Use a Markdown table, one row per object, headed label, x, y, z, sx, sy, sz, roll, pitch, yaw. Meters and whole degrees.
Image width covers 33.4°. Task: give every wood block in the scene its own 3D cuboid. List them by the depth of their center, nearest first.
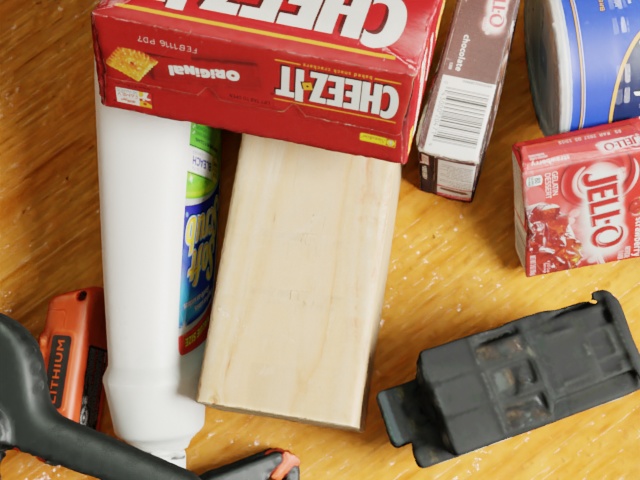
| label | x | y | z | sx | sy | sz | roll | pitch | yaw |
| --- | --- | --- | --- | --- | --- | --- | --- | --- | --- |
| wood block | -0.005 | 0.001 | 0.619 | 0.090 | 0.091 | 0.206 | 8 | 79 | 6 |

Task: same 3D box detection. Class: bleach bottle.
| label | x | y | z | sx | sy | sz | roll | pitch | yaw |
| --- | --- | --- | --- | --- | --- | --- | --- | --- | --- |
| bleach bottle | -0.093 | 0.016 | 0.630 | 0.068 | 0.102 | 0.251 | -2 | 86 | 11 |

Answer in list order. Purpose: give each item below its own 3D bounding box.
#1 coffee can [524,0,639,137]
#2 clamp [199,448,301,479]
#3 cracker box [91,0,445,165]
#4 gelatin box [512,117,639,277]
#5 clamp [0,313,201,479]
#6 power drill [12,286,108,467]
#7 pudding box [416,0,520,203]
| label | x | y | z | sx | sy | sz | roll | pitch | yaw |
| --- | --- | --- | --- | --- | --- | --- | --- | --- | --- |
| coffee can | 0.198 | -0.115 | 0.620 | 0.140 | 0.103 | 0.103 | -8 | 77 | 3 |
| clamp | -0.075 | 0.187 | 0.601 | 0.120 | 0.039 | 0.171 | 30 | 77 | -17 |
| cracker box | -0.010 | -0.153 | 0.584 | 0.164 | 0.072 | 0.213 | 11 | 51 | 7 |
| gelatin box | 0.150 | -0.022 | 0.612 | 0.073 | 0.089 | 0.030 | -11 | 45 | 2 |
| clamp | -0.183 | 0.116 | 0.580 | 0.164 | 0.036 | 0.210 | -43 | 78 | 2 |
| power drill | -0.222 | 0.060 | 0.644 | 0.188 | 0.057 | 0.184 | 3 | 82 | 9 |
| pudding box | 0.088 | -0.088 | 0.631 | 0.039 | 0.090 | 0.113 | 16 | 80 | 10 |
